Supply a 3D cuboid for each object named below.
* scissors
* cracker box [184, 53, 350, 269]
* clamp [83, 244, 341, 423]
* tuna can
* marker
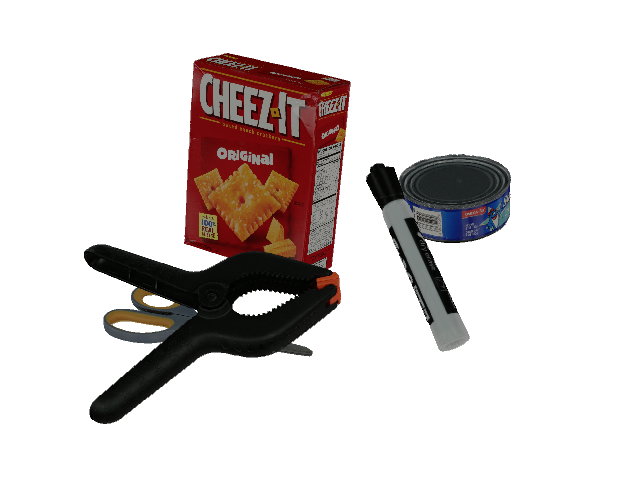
[{"bbox_3d":[-0.108,0.077,1.039,0.201,0.016,0.096,3,32,-1],"label":"scissors"},{"bbox_3d":[-0.063,-0.080,1.157,0.164,0.214,0.072,17,25,28],"label":"cracker box"},{"bbox_3d":[-0.091,0.048,0.845,0.210,0.164,0.036,-15,-37,-7],"label":"clamp"},{"bbox_3d":[0.104,-0.033,0.823,0.086,0.034,0.086,-5,30,3],"label":"tuna can"},{"bbox_3d":[0.055,0.007,0.625,0.020,0.121,0.020,-18,-22,-8],"label":"marker"}]
